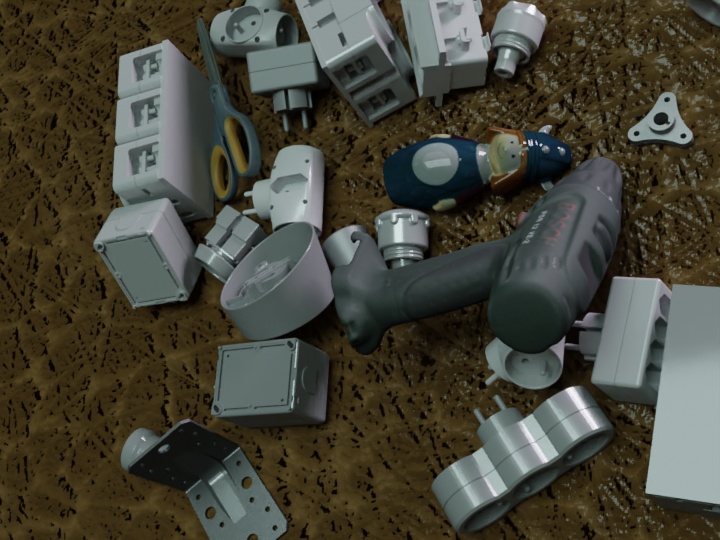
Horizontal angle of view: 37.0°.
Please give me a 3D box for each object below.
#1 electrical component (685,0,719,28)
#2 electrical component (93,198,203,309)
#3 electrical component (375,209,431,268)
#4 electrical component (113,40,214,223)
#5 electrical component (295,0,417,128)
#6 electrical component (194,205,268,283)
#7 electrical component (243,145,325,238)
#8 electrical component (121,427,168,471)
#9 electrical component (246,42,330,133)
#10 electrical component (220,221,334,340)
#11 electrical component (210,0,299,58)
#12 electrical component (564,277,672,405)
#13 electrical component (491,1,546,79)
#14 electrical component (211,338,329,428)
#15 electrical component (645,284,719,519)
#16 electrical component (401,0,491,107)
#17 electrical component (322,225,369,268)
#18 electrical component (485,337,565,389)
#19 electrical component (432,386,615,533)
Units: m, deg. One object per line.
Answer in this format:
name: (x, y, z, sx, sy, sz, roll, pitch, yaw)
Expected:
electrical component: (0.296, -0.228, 0.868, 0.055, 0.055, 0.047, 39, 91, 32)
electrical component: (-0.187, -0.012, 0.984, 0.062, 0.096, 0.061, -10, 37, 21)
electrical component: (0.036, -0.018, 0.904, 0.048, 0.048, 0.062, -6, 76, 23)
electrical component: (-0.188, -0.127, 1.027, 0.062, 0.089, 0.150, -12, 64, 20)
electrical component: (-0.014, -0.239, 0.985, 0.060, 0.105, 0.186, -27, 60, 12)
electrical component: (-0.117, -0.020, 0.975, 0.066, 0.048, 0.055, 32, 77, 32)
electrical component: (-0.071, -0.066, 0.974, 0.079, 0.043, 0.077, -8, 65, 22)
electrical component: (-0.176, 0.162, 0.928, 0.046, 0.040, 0.040, 18, 77, 24)
electrical component: (-0.065, -0.169, 1.011, 0.066, 0.047, 0.076, -7, 91, 13)
electrical component: (-0.071, 0.011, 0.910, 0.099, 0.064, 0.099, -22, 23, 10)
electrical component: (-0.100, -0.247, 1.064, 0.077, 0.044, 0.079, 7, 72, 27)
electrical component: (0.188, 0.051, 0.802, 0.076, 0.047, 0.083, 3, 70, 37)
electrical component: (0.134, -0.198, 0.936, 0.043, 0.043, 0.062, 13, 76, 29)
electrical component: (-0.078, 0.097, 0.900, 0.096, 0.061, 0.061, -8, 68, 29)
electrical component: (0.256, 0.093, 0.743, 0.089, 0.062, 0.150, 4, 70, 26)
electrical component: (0.075, -0.219, 0.959, 0.063, 0.078, 0.121, -7, 64, -2)
electrical component: (0.000, 0.000, 0.915, 0.044, 0.044, 0.065, -33, 64, 9)
electrical component: (0.123, 0.059, 0.820, 0.079, 0.043, 0.077, -47, 14, 34)
electrical component: (0.112, 0.128, 0.800, 0.138, 0.052, 0.073, -36, 59, 7)
